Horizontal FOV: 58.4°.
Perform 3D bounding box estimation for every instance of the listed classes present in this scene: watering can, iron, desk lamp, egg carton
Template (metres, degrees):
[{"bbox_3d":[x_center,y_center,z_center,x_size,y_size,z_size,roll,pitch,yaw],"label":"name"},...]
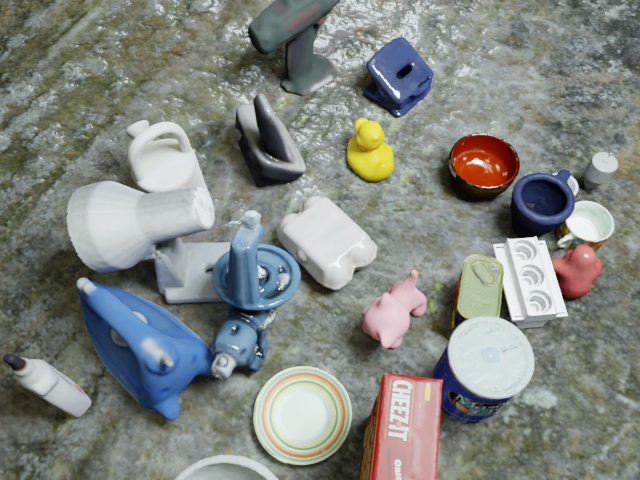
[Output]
[{"bbox_3d":[-0.239,-0.109,0.871,0.172,0.194,0.101,29,65,16],"label":"watering can"},{"bbox_3d":[-0.262,0.118,0.775,0.257,0.141,0.119,36,67,18],"label":"iron"},{"bbox_3d":[-0.214,0.000,0.799,0.203,0.214,0.118,-2,61,-1],"label":"desk lamp"},{"bbox_3d":[0.008,0.003,0.878,0.107,0.069,0.150,-39,68,-19],"label":"egg carton"}]

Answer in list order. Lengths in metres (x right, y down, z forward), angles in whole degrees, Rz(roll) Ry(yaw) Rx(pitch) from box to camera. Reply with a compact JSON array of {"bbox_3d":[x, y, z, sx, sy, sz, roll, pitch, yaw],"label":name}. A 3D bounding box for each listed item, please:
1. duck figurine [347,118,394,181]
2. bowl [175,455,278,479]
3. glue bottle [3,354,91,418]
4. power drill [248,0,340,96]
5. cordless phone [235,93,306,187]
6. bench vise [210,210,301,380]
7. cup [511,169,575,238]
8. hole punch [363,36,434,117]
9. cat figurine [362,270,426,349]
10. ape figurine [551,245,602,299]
[{"bbox_3d":[0.086,-0.157,0.957,0.077,0.086,0.104,-21,63,-11],"label":"duck figurine"},{"bbox_3d":[-0.111,0.350,0.683,0.167,0.075,0.167,0,61,1],"label":"bowl"},{"bbox_3d":[-0.352,0.177,0.725,0.078,0.173,0.037,30,65,16],"label":"glue bottle"},{"bbox_3d":[-0.017,-0.366,1.004,0.230,0.208,0.075,-35,66,-17],"label":"power drill"},{"bbox_3d":[-0.086,-0.187,0.919,0.094,0.185,0.147,-24,63,-12],"label":"cordless phone"},{"bbox_3d":[-0.087,0.073,0.754,0.121,0.220,0.207,-2,61,0],"label":"bench vise"},{"bbox_3d":[0.342,-0.052,0.891,0.091,0.095,0.118,37,68,19],"label":"cup"},{"bbox_3d":[0.145,-0.296,1.031,0.101,0.091,0.109,39,68,20],"label":"hole punch"},{"bbox_3d":[0.102,0.097,0.798,0.067,0.118,0.128,31,66,17],"label":"cat figurine"},{"bbox_3d":[0.378,0.039,0.842,0.077,0.092,0.076,12,62,8],"label":"ape figurine"}]
